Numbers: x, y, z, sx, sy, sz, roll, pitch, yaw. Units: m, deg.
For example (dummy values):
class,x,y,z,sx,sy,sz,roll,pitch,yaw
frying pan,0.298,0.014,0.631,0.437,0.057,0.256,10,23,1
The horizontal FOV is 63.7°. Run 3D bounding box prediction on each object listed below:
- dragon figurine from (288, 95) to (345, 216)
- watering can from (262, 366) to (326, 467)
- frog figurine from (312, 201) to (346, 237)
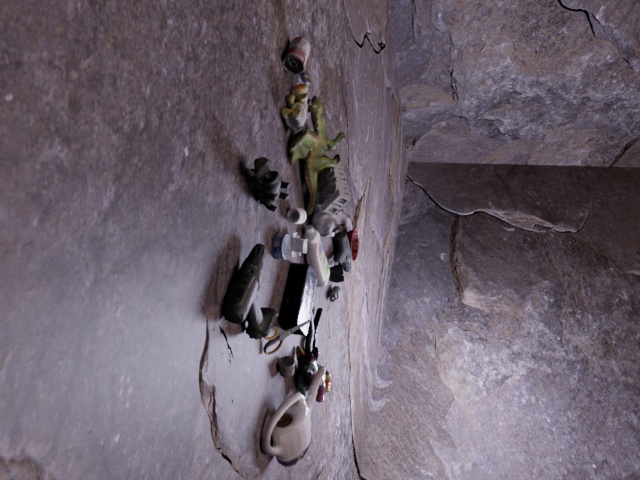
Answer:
class,x,y,z,sx,sy,sz,roll,pitch,yaw
dragon figurine,-0.041,-0.288,1.775,0.123,0.409,0.242,16,4,34
watering can,-0.071,0.600,1.728,0.104,0.220,0.353,12,31,33
frog figurine,0.006,-0.098,1.940,0.123,0.159,0.138,-34,8,1
